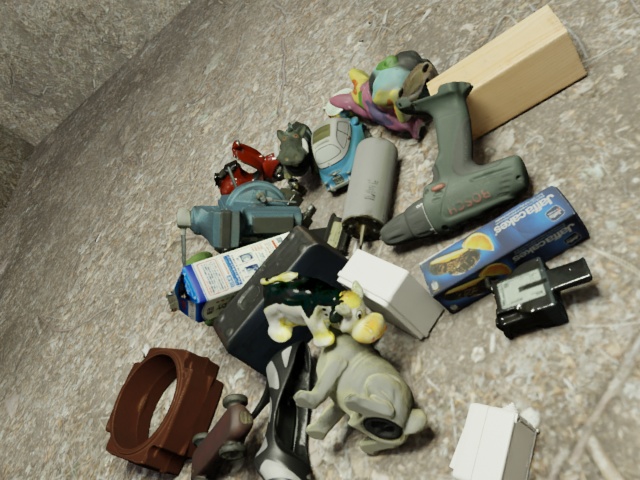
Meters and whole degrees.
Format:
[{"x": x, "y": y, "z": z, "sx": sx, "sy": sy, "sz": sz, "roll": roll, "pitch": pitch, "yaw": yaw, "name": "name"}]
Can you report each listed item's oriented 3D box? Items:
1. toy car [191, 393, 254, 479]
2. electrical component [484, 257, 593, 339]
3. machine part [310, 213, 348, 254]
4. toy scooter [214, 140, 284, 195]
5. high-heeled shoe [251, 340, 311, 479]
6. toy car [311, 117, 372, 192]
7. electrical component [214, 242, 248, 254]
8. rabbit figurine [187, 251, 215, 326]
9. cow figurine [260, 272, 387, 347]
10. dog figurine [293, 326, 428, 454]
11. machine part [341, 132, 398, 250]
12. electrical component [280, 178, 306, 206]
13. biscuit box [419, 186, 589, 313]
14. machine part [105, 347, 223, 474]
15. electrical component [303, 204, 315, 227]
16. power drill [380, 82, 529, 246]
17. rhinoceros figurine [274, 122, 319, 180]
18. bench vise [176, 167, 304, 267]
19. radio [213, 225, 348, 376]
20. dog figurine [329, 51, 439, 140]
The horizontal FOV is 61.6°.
[{"x": -0.151, "y": 0.311, "z": 0.811, "sx": 0.202, "sy": 0.053, "sz": 0.089, "roll": -56, "pitch": 30, "yaw": 37, "name": "toy car"}, {"x": 0.262, "y": 0.061, "z": 0.635, "sx": 0.119, "sy": 0.047, "sz": 0.075, "roll": -28, "pitch": 43, "yaw": 26, "name": "electrical component"}, {"x": -0.002, "y": -0.003, "z": 0.966, "sx": 0.139, "sy": 0.039, "sz": 0.084, "roll": -8, "pitch": 62, "yaw": 39, "name": "machine part"}, {"x": -0.168, "y": -0.151, "z": 1.175, "sx": 0.184, "sy": 0.135, "sz": 0.075, "roll": -32, "pitch": 42, "yaw": 24, "name": "toy scooter"}, {"x": -0.027, "y": 0.246, "z": 0.740, "sx": 0.145, "sy": 0.086, "sz": 0.249, "roll": -51, "pitch": 32, "yaw": 1, "name": "high-heeled shoe"}, {"x": 0.029, "y": -0.175, "z": 1.025, "sx": 0.109, "sy": 0.102, "sz": 0.162, "roll": -21, "pitch": 44, "yaw": 34, "name": "toy car"}, {"x": -0.158, "y": -0.015, "z": 1.115, "sx": 0.115, "sy": 0.058, "sz": 0.134, "roll": -24, "pitch": 45, "yaw": 33, "name": "electrical component"}, {"x": -0.149, "y": 0.076, "z": 0.989, "sx": 0.170, "sy": 0.121, "sz": 0.159, "roll": -26, "pitch": 45, "yaw": 6, "name": "rabbit figurine"}, {"x": 0.002, "y": 0.084, "z": 0.699, "sx": 0.168, "sy": 0.098, "sz": 0.068, "roll": -1, "pitch": 26, "yaw": 29, "name": "cow figurine"}, {"x": 0.068, "y": 0.166, "z": 0.717, "sx": 0.172, "sy": 0.121, "sz": 0.190, "roll": 12, "pitch": 44, "yaw": 14, "name": "dog figurine"}, {"x": 0.086, "y": -0.088, "z": 0.913, "sx": 0.079, "sy": 0.079, "sz": 0.243, "roll": -14, "pitch": 49, "yaw": 38, "name": "machine part"}, {"x": -0.071, "y": -0.082, "z": 1.092, "sx": 0.102, "sy": 0.045, "sz": 0.078, "roll": -52, "pitch": 39, "yaw": -2, "name": "electrical component"}, {"x": 0.232, "y": 0.015, "z": 0.692, "sx": 0.203, "sy": 0.062, "sz": 0.059, "roll": -35, "pitch": 41, "yaw": 20, "name": "biscuit box"}, {"x": -0.282, "y": 0.297, "z": 0.957, "sx": 0.201, "sy": 0.087, "sz": 0.201, "roll": -7, "pitch": 53, "yaw": 42, "name": "machine part"}, {"x": -0.048, "y": -0.034, "z": 1.048, "sx": 0.094, "sy": 0.021, "sz": 0.063, "roll": -56, "pitch": 37, "yaw": -6, "name": "electrical component"}, {"x": 0.171, "y": -0.113, "z": 0.787, "sx": 0.232, "sy": 0.086, "sz": 0.207, "roll": -16, "pitch": 78, "yaw": 29, "name": "power drill"}, {"x": -0.043, "y": -0.180, "z": 1.059, "sx": 0.073, "sy": 0.111, "sz": 0.190, "roll": -4, "pitch": 26, "yaw": 6, "name": "rhinoceros figurine"}, {"x": -0.154, "y": -0.048, "z": 0.986, "sx": 0.224, "sy": 0.128, "sz": 0.241, "roll": -12, "pitch": 22, "yaw": -13, "name": "bench vise"}, {"x": -0.053, "y": 0.098, "z": 0.854, "sx": 0.229, "sy": 0.131, "sz": 0.073, "roll": -51, "pitch": 39, "yaw": 0, "name": "radio"}, {"x": 0.104, "y": -0.272, "z": 0.975, "sx": 0.219, "sy": 0.191, "sz": 0.108, "roll": 27, "pitch": 83, "yaw": 37, "name": "dog figurine"}]
